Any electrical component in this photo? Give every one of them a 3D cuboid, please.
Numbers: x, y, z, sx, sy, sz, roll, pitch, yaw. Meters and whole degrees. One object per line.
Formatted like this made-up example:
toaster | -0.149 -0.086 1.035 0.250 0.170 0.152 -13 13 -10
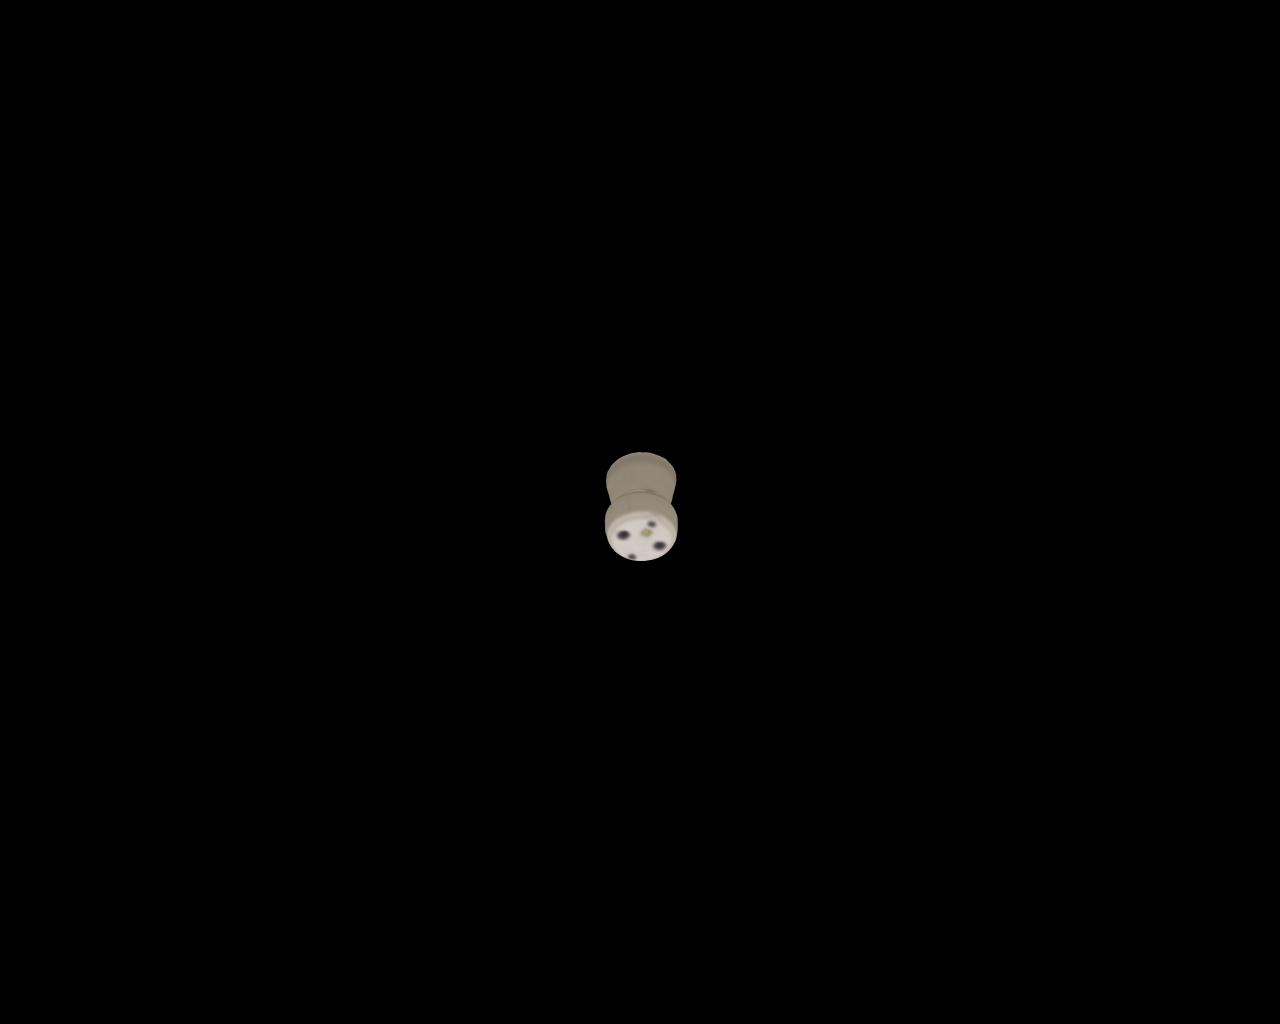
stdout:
electrical component | 0.001 -0.003 0.650 0.045 0.044 0.055 0 45 0
